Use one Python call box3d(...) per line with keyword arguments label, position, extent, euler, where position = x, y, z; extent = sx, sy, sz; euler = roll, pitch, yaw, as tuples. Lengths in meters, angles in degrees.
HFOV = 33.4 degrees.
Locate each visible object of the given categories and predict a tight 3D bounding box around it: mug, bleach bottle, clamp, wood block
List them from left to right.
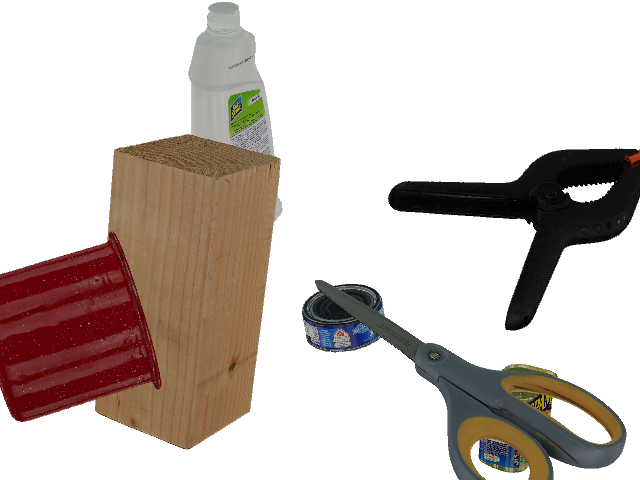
box3d(label="mug", position=(-0.144, 0.051, 0.604), extent=(0.081, 0.093, 0.117), euler=(-17, 1, -14))
box3d(label="wood block", position=(-0.099, 0.035, 0.793), extent=(0.090, 0.206, 0.090), euler=(17, 20, 26))
box3d(label="bleach bottle", position=(-0.087, -0.120, 1.076), extent=(0.068, 0.251, 0.102), euler=(20, 40, 25))
box3d(label="clamp", position=(0.180, -0.016, 0.838), extent=(0.209, 0.036, 0.165), euler=(-18, 49, -16))

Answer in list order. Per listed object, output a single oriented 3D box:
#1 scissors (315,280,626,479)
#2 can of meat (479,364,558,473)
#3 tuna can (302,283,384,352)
box3d(label="scissors", position=(0.057, 0.078, 0.560), extent=(0.202, 0.016, 0.096), euler=(20, 42, 27))
box3d(label="can of meat", position=(0.207, 0.187, 1.128), extent=(0.058, 0.084, 0.101), euler=(11, 16, 31))
box3d(label="tuna can", position=(0.024, 0.079, 1.109), extent=(0.086, 0.034, 0.086), euler=(-9, 25, 4))
